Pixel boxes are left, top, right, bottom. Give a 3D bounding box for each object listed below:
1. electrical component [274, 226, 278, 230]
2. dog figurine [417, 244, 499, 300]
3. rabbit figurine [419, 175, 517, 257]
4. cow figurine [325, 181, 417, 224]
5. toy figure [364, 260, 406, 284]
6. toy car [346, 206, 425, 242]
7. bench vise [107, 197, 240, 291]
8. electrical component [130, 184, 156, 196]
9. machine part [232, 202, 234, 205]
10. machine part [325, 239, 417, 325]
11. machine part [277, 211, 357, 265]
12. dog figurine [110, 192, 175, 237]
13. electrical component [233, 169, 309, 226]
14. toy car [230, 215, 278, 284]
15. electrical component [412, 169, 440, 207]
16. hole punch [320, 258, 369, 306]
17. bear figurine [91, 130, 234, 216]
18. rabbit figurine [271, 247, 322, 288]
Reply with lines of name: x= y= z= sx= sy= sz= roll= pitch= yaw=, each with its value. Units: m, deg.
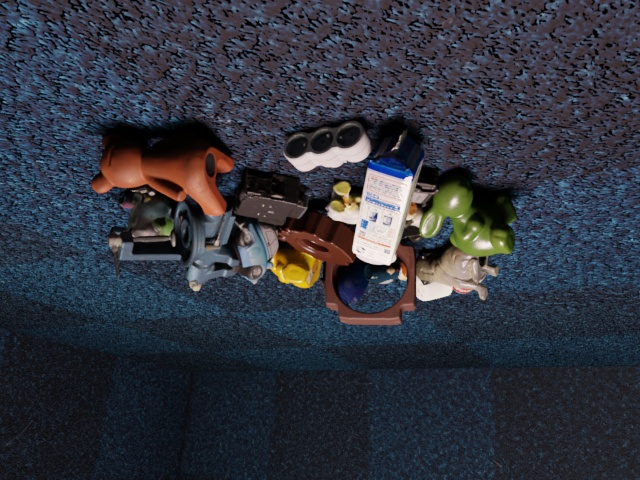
electrical component: x=-0.121 y=-0.020 z=1.218 sx=0.094 sy=0.021 sz=0.063 roll=-15 pitch=151 yaw=40
dog figurine: x=0.294 y=0.043 z=1.234 sx=0.191 sy=0.121 sz=0.172 roll=10 pitch=129 yaw=36
rabbit figurine: x=0.262 y=-0.058 z=0.989 sx=0.159 sy=0.121 sz=0.170 roll=-9 pitch=138 yaw=45
cow figurine: x=0.096 y=-0.058 z=1.029 sx=0.167 sy=0.068 sz=0.098 roll=9 pitch=164 yaw=-4
toy figure: x=0.184 y=0.077 z=1.338 sx=0.154 sy=0.057 sz=0.064 roll=-1 pitch=-157 yaw=-27
toy car: x=0.139 y=-0.026 z=1.118 sx=0.202 sy=0.056 sz=0.073 roll=-11 pitch=147 yaw=38
bench vise: x=-0.260 y=0.011 z=0.973 sx=0.240 sy=0.129 sz=0.223 roll=-3 pitch=147 yaw=-32
electrical component: x=-0.314 y=-0.118 z=0.973 sx=0.078 sy=0.045 sz=0.102 roll=4 pitch=158 yaw=3
machine part: x=-0.190 y=-0.046 z=1.146 sx=0.084 sy=0.039 sz=0.138 roll=-25 pitch=143 yaw=36
machine part: x=0.116 y=0.088 z=1.209 sx=0.201 sy=0.201 sz=0.087 roll=-1 pitch=160 yaw=12
machine part: x=-0.002 y=-0.003 z=1.128 sx=0.179 sy=0.056 sz=0.179 roll=20 pitch=164 yaw=6
dog figurine: x=-0.304 y=-0.024 z=1.117 sx=0.219 sy=0.108 sz=0.192 roll=17 pitch=172 yaw=-39
electrical component: x=-0.092 y=-0.078 z=1.024 sx=0.134 sy=0.058 sz=0.115 roll=10 pitch=159 yaw=-14
toy car: x=-0.141 y=0.002 z=1.115 sx=0.103 sy=0.109 sz=0.161 roll=-30 pitch=136 yaw=-27
electrical component: x=0.143 y=-0.099 z=0.947 sx=0.119 sy=0.048 sz=0.075 roll=7 pitch=157 yaw=-13
hole punch: x=0.068 y=0.092 z=1.333 sx=0.092 sy=0.116 sz=0.142 roll=-14 pitch=140 yaw=25
bear figurine: x=-0.260 y=-0.112 z=0.885 sx=0.196 sy=0.120 sz=0.131 roll=-1 pitch=161 yaw=16
rabbit figurine: x=-0.085 y=0.041 z=1.287 sx=0.173 sy=0.122 sz=0.162 roll=14 pitch=169 yaw=10
